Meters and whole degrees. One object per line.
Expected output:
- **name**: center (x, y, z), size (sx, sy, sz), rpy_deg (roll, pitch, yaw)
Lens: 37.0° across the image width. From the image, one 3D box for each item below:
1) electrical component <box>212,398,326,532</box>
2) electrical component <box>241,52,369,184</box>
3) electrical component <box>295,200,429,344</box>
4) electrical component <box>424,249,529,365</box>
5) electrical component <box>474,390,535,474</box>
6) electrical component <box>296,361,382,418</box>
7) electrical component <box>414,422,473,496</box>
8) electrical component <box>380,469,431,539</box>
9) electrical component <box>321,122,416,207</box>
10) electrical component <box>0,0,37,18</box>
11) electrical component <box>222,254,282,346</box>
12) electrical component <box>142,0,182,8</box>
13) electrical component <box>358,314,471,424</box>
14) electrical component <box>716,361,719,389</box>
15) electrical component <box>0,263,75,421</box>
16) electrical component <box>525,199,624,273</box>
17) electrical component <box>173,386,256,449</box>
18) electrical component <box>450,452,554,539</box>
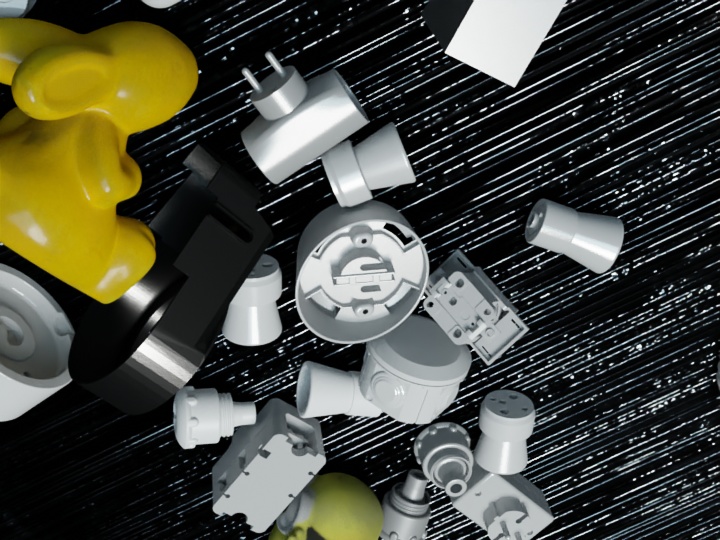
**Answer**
- **electrical component**: center (-0.074, 0.152, 0.855), size (0.050, 0.055, 0.089), rpy_deg (32, 110, -23)
- **electrical component**: center (-0.047, -0.109, 0.721), size (0.077, 0.043, 0.079), rpy_deg (-33, 119, 10)
- **electrical component**: center (0.000, 0.000, 0.777), size (0.099, 0.064, 0.099), rpy_deg (-4, 119, -7)
- **electrical component**: center (0.081, 0.028, 0.798), size (0.042, 0.064, 0.081), rpy_deg (-45, 75, 16)
- **electrical component**: center (0.118, 0.132, 0.880), size (0.045, 0.045, 0.055), rpy_deg (0, 118, -9)
- **electrical component**: center (-0.013, 0.096, 0.843), size (0.065, 0.044, 0.044), rpy_deg (7, 118, -18)
- **electrical component**: center (0.072, 0.158, 0.877), size (0.048, 0.062, 0.048), rpy_deg (-4, 119, -7)
- **electrical component**: center (0.040, 0.198, 0.906), size (0.048, 0.048, 0.062), rpy_deg (13, 109, -15)
- **electrical component**: center (0.006, -0.072, 0.749), size (0.055, 0.045, 0.045), rpy_deg (-21, 120, 4)
- **electrical component**: center (-0.234, -0.180, 0.648), size (0.080, 0.051, 0.080), rpy_deg (-4, 119, -7)
- **electrical component**: center (-0.079, 0.021, 0.788), size (0.045, 0.045, 0.055), rpy_deg (-2, 119, -8)
- **electrical component**: center (-0.099, -0.203, 0.651), size (0.095, 0.059, 0.053), rpy_deg (-26, 120, 6)
- **electrical component**: center (0.040, 0.073, 0.816), size (0.080, 0.080, 0.051), rpy_deg (9, 123, -13)
- **electrical component**: center (0.315, 0.086, 0.887), size (0.040, 0.040, 0.078), rpy_deg (-23, 120, 4)
- **electrical component**: center (-0.257, 0.054, 0.746), size (0.060, 0.108, 0.108), rpy_deg (-39, 117, 20)
- **electrical component**: center (0.157, -0.028, 0.800), size (0.065, 0.044, 0.044), rpy_deg (18, 115, -12)
- **electrical component**: center (-0.113, 0.113, 0.835), size (0.062, 0.048, 0.048), rpy_deg (-2, 119, -16)
- **electrical component**: center (0.121, 0.204, 0.903), size (0.047, 0.075, 0.083), rpy_deg (-43, 116, 15)
